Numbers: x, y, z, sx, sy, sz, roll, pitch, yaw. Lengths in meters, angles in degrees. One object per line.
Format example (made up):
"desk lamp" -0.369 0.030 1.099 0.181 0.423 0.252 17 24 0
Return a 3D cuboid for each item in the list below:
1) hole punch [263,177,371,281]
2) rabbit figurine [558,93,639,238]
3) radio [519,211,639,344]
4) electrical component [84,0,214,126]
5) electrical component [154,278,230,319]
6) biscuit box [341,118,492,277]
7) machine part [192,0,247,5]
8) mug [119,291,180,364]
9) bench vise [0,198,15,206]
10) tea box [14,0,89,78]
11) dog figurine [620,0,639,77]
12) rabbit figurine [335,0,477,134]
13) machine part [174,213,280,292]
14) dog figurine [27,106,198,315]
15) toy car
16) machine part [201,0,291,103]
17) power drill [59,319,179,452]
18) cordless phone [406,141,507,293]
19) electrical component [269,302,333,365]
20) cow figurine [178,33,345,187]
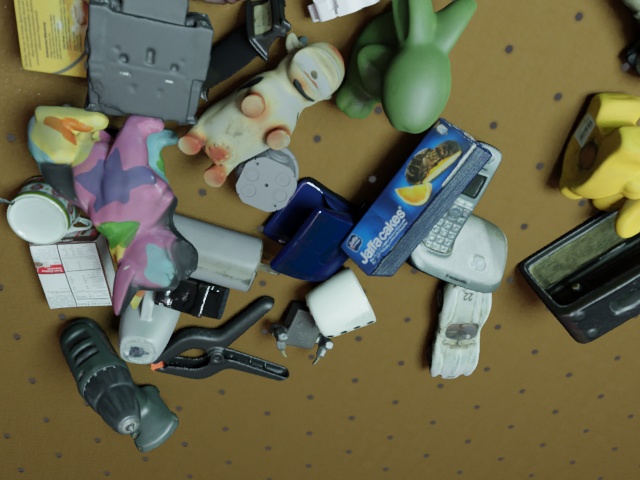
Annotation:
"hole punch" -0.001 -0.002 0.704 0.115 0.092 0.142 29 111 -24
"rabbit figurine" 0.400 -0.082 0.663 0.173 0.122 0.162 4 126 -7
"radio" 0.404 0.029 0.724 0.229 0.131 0.073 -37 119 18
"electrical component" -0.167 -0.185 0.525 0.115 0.058 0.134 2 126 -23
"electrical component" -0.166 0.080 0.744 0.075 0.119 0.047 14 85 17
"biscuit box" 0.113 -0.045 0.650 0.202 0.059 0.062 -53 150 19
"machine part" -0.102 -0.322 0.517 0.179 0.056 0.179 -2 121 -3
"mug" -0.237 0.110 0.744 0.081 0.107 0.109 16 121 -15
"bench vise" -0.476 0.039 0.618 0.129 0.241 0.223 29 132 -23
"tea box" -0.248 -0.255 0.540 0.098 0.068 0.169 7 122 -9
"dog figurine" 0.349 -0.257 0.574 0.173 0.121 0.190 24 143 20
"rabbit figurine" 0.100 -0.175 0.554 0.121 0.170 0.159 14 120 -13
"machine part" -0.165 0.011 0.706 0.243 0.079 0.079 16 119 -14
"dog figurine" -0.231 -0.029 0.599 0.192 0.108 0.219 3 86 -7
"toy car" 0.211 0.138 0.822 0.074 0.056 0.201 -1 121 -4
"machine part" -0.090 -0.210 0.582 0.139 0.084 0.039 -30 145 23
"power drill" -0.281 0.225 0.764 0.086 0.232 0.207 -42 142 -15
"cordless phone" 0.203 -0.031 0.704 0.146 0.089 0.184 20 114 -15
"electrical component" -0.022 0.138 0.799 0.102 0.045 0.078 24 104 -30
"cow figurine" -0.056 -0.151 0.601 0.195 0.127 0.085 -26 120 28
